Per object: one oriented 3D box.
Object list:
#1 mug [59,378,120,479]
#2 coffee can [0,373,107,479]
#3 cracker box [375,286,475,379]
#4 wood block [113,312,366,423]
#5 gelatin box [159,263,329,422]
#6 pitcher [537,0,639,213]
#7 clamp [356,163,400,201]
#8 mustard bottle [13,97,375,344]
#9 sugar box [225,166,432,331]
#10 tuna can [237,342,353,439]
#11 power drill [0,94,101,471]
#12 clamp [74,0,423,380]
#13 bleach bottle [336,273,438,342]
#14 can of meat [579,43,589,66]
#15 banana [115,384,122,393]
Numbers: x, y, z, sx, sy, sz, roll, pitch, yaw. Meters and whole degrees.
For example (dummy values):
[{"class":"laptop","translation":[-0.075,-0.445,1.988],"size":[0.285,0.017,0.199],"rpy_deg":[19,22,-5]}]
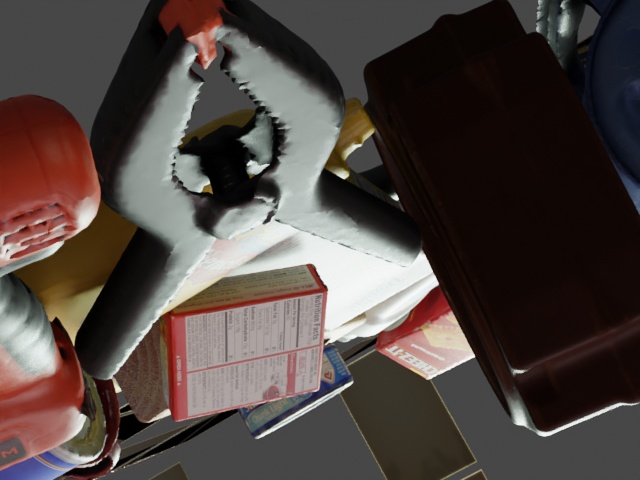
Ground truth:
[{"class":"mug","translation":[-0.182,0.120,0.688],"size":[0.082,0.093,0.117],"rpy_deg":[-28,129,26]},{"class":"coffee can","translation":[-0.193,0.095,0.528],"size":[0.140,0.103,0.102],"rpy_deg":[-30,171,5]},{"class":"cracker box","translation":[0.144,0.015,0.945],"size":[0.214,0.072,0.164],"rpy_deg":[-38,-154,56]},{"class":"wood block","translation":[-0.057,0.049,0.728],"size":[0.091,0.090,0.205],"rpy_deg":[-33,170,19]},{"class":"gelatin box","translation":[-0.042,0.055,0.583],"size":[0.089,0.030,0.073],"rpy_deg":[-10,126,-19]},{"class":"pitcher","translation":[0.190,-0.051,0.578],"size":[0.145,0.149,0.243],"rpy_deg":[-2,166,6]},{"class":"clamp","translation":[0.016,-0.018,0.717],"size":[0.171,0.039,0.120],"rpy_deg":[-17,156,-22]},{"class":"mustard bottle","translation":[-0.060,-0.009,0.498],"size":[0.192,0.058,0.096],"rpy_deg":[-31,158,8]},{"class":"sugar box","translation":[-0.004,0.001,0.626],"size":[0.093,0.048,0.176],"rpy_deg":[-31,156,17]},{"class":"tuna can","translation":[-0.019,0.109,0.774],"size":[0.086,0.034,0.086],"rpy_deg":[-29,171,-6]},{"class":"power drill","translation":[-0.158,0.038,0.364],"size":[0.184,0.057,0.188],"rpy_deg":[-20,156,-14]},{"class":"clamp","translation":[-0.025,-0.022,0.413],"size":[0.164,0.036,0.210],"rpy_deg":[-17,149,-15]},{"class":"bleach bottle","translation":[0.090,0.004,0.838],"size":[0.102,0.068,0.251],"rpy_deg":[-28,167,-50]},{"class":"can of meat","translation":[0.205,-0.095,0.751],"size":[0.102,0.084,0.057],"rpy_deg":[-25,170,-23]},{"class":"banana","translation":[-0.142,0.092,0.865],"size":[0.197,0.037,0.070],"rpy_deg":[-21,170,-40]}]
